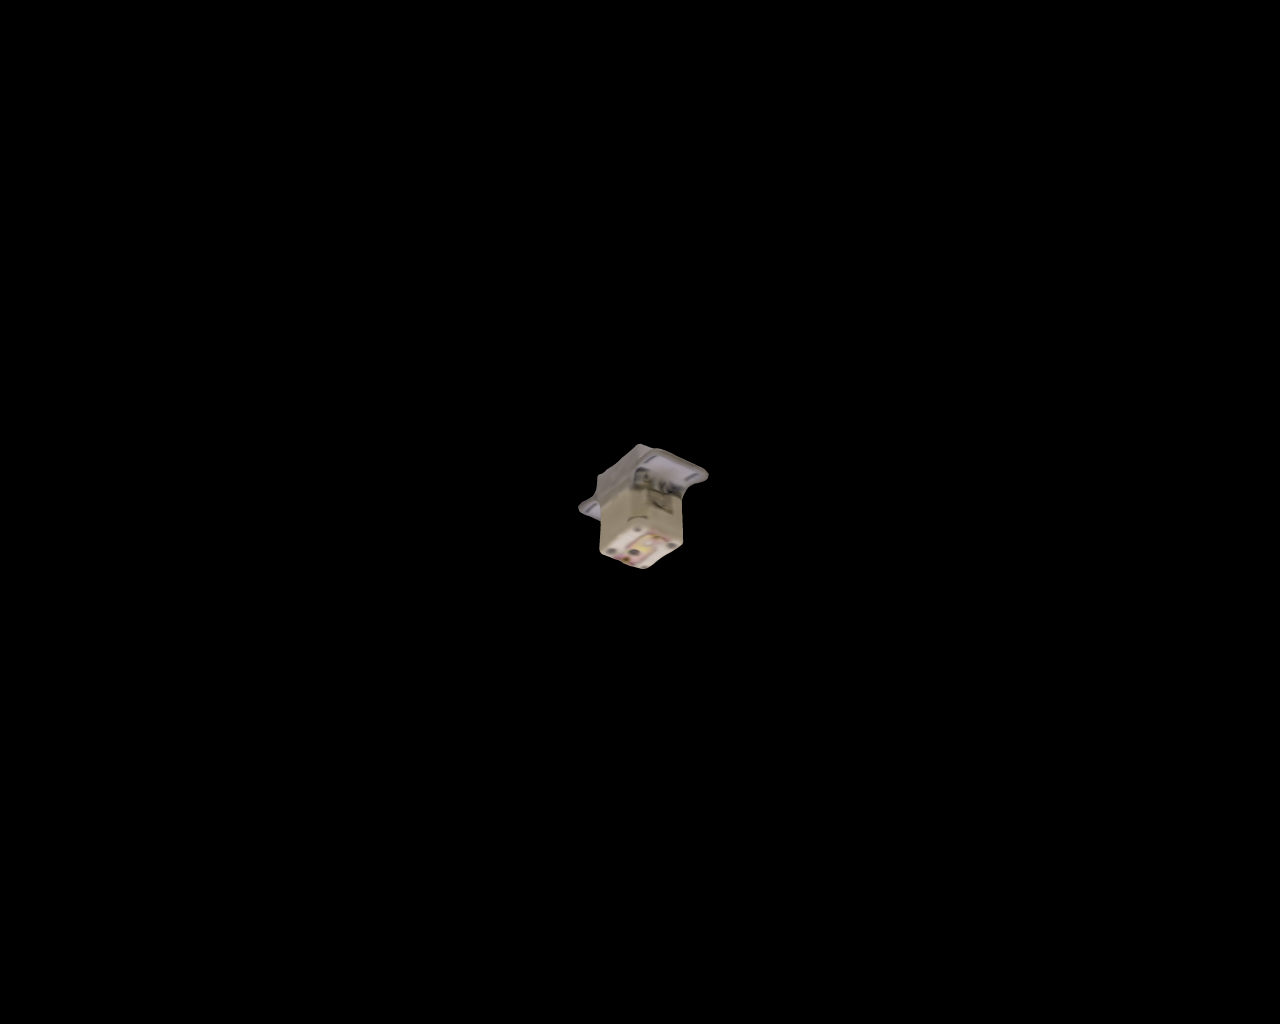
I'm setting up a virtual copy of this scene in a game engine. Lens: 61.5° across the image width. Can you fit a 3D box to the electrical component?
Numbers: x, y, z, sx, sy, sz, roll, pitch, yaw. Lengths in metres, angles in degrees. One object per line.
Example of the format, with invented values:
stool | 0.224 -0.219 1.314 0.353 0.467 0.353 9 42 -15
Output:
electrical component | 0.001 -0.003 0.650 0.042 0.064 0.081 22 -39 -30
